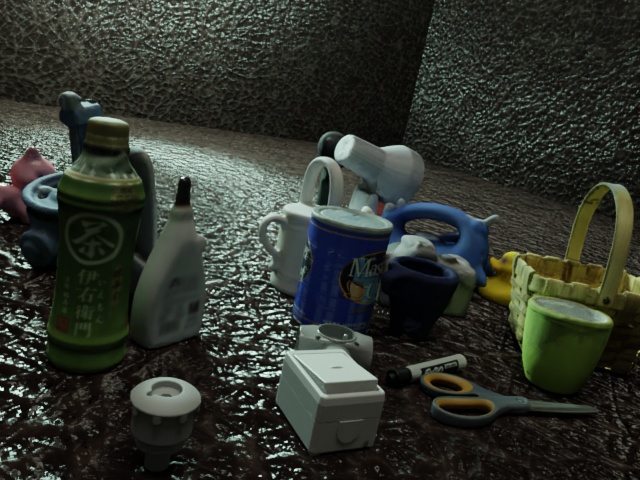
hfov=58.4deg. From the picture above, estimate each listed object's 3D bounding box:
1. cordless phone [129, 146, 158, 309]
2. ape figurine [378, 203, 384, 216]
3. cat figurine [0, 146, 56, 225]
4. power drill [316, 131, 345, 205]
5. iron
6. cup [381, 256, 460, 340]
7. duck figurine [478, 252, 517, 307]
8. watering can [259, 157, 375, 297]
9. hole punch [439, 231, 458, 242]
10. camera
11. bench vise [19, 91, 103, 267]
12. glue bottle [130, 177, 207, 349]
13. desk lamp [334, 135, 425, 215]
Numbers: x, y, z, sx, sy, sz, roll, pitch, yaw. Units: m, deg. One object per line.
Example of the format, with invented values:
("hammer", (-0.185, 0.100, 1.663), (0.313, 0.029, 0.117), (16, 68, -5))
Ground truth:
("cordless phone", (-0.221, -0.022, 0.662), (0.094, 0.185, 0.147), (0, 18, -39))
("ape figurine", (0.129, -0.077, 1.339), (0.078, 0.092, 0.076), (8, 15, -12))
("cat figurine", (-0.455, -0.086, 0.862), (0.067, 0.118, 0.128), (22, 17, 35))
("power drill", (0.019, -0.129, 1.218), (0.075, 0.208, 0.230), (12, 14, 4))
("iron", (0.180, -0.005, 1.001), (0.257, 0.141, 0.119), (17, 15, 21))
("cup", (0.114, 0.078, 0.725), (0.118, 0.095, 0.091), (-2, 19, -42))
("duck figurine", (0.325, 0.064, 0.962), (0.104, 0.086, 0.078), (18, 16, 24))
("watering can", (0.000, -0.022, 0.819), (0.100, 0.194, 0.173), (23, 18, 38))
("hole punch", (0.253, 0.010, 1.105), (0.109, 0.091, 0.100), (-2, 20, -43))
("camera", (0.152, 0.042, 0.880), (0.143, 0.101, 0.136), (9, 14, -9))
("bench vise", (-0.313, -0.087, 0.770), (0.121, 0.220, 0.207), (11, 14, -2))
("glue bottle", (-0.146, 0.021, 0.581), (0.037, 0.173, 0.078), (21, 17, 33))
("desk lamp", (0.087, -0.091, 1.116), (0.204, 0.213, 0.117), (2, 17, -34))
